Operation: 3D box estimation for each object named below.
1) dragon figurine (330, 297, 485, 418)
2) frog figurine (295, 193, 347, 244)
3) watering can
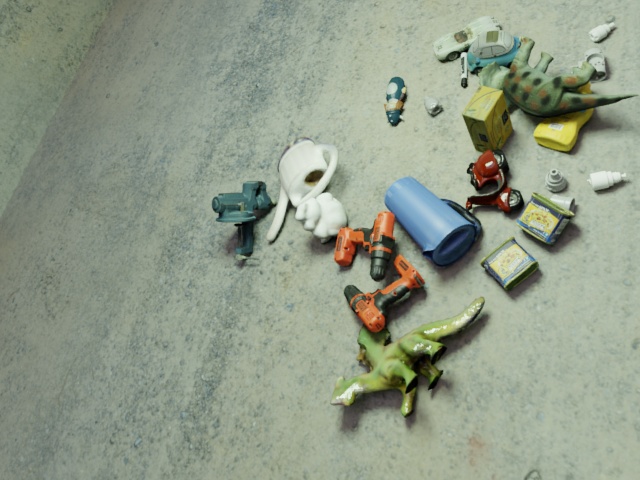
[{"bbox_3d":[0.184,0.249,1.223,0.413,0.120,0.245,-47,44,-12],"label":"dragon figurine"},{"bbox_3d":[0.004,-0.073,1.442,0.123,0.157,0.140,4,67,28],"label":"frog figurine"},{"bbox_3d":[-0.077,-0.172,1.567,0.343,0.103,0.229,-46,42,20],"label":"watering can"}]
